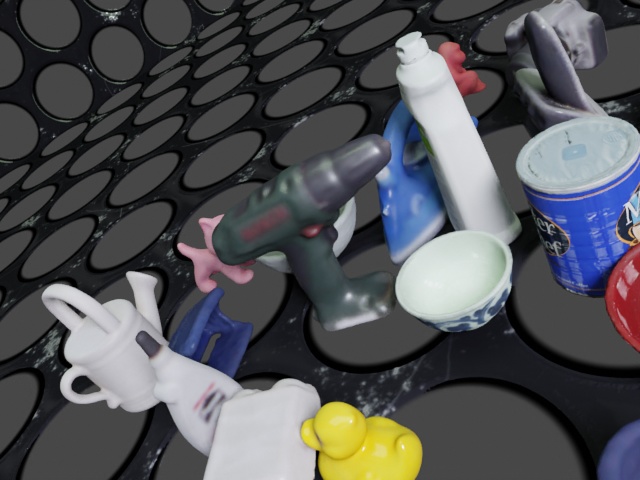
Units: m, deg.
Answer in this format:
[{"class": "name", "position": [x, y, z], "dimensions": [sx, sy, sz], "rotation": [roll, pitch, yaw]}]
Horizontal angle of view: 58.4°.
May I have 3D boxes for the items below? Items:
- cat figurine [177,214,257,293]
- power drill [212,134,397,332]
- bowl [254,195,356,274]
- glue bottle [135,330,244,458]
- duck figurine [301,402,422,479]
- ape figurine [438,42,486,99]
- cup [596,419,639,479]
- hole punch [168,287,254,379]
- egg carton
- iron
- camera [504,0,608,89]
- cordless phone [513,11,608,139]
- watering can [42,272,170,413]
[{"class": "cat figurine", "position": [-0.150, 0.008, 0.843], "dimensions": [0.127, 0.118, 0.067], "rotation": [-17, 36, 22]}, {"class": "power drill", "position": [0.006, 0.002, 0.640], "dimensions": [0.229, 0.209, 0.075], "rotation": [-19, 35, 19]}, {"class": "bowl", "position": [-0.015, -0.008, 0.795], "dimensions": [0.167, 0.075, 0.167], "rotation": [-21, 35, 16]}, {"class": "glue bottle", "position": [-0.136, 0.152, 0.593], "dimensions": [0.037, 0.173, 0.078], "rotation": [0, 45, 39]}, {"class": "duck figurine", "position": [0.032, 0.177, 0.504], "dimensions": [0.104, 0.086, 0.077], "rotation": [-10, 39, 30]}, {"class": "ape figurine", "position": [0.222, -0.282, 0.942], "dimensions": [0.076, 0.092, 0.078], "rotation": [-17, 36, 22]}, {"class": "cup", "position": [0.236, 0.168, 0.340], "dimensions": [0.117, 0.095, 0.092], "rotation": [6, 49, 44]}, {"class": "hole punch", "position": [-0.155, 0.126, 0.719], "dimensions": [0.100, 0.091, 0.109], "rotation": [-12, 38, 28]}, {"class": "egg carton", "position": [-0.051, 0.206, 0.548], "dimensions": [0.107, 0.070, 0.150], "rotation": [-19, 35, 19]}, {"class": "iron", "position": [0.120, -0.106, 0.750], "dimensions": [0.118, 0.142, 0.258], "rotation": [-3, 43, 37]}, {"class": "camera", "position": [0.326, -0.286, 0.854], "dimensions": [0.137, 0.101, 0.142], "rotation": [-42, 34, -15]}, {"class": "cordless phone", "position": [0.286, -0.209, 0.709], "dimensions": [0.094, 0.185, 0.147], "rotation": [-24, 34, 12]}, {"class": "watering can", "position": [-0.267, 0.117, 0.727], "dimensions": [0.100, 0.194, 0.173], "rotation": [-17, 36, 22]}]
